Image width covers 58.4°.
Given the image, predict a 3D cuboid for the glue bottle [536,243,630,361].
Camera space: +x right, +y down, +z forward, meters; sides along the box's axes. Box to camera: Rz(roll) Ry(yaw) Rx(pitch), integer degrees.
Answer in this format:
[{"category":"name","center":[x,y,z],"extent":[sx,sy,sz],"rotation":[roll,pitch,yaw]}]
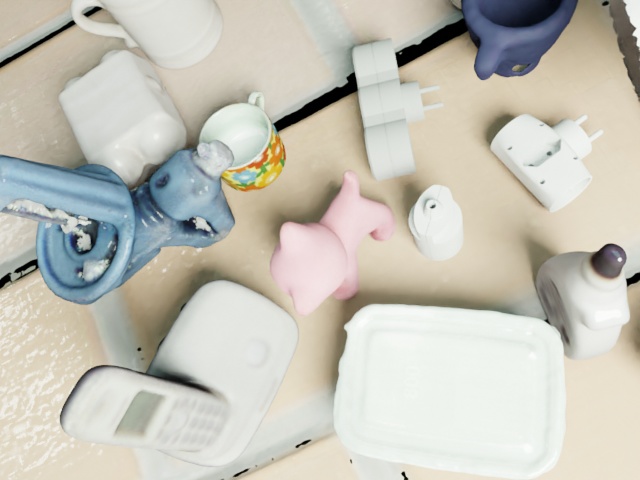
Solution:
[{"category":"glue bottle","center":[0.182,0.035,0.388],"extent":[0.037,0.173,0.078],"rotation":[-18,69,9]}]

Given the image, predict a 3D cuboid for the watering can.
[{"category":"watering can","center":[-0.175,-0.273,0.572],"extent":[0.100,0.194,0.173],"rotation":[39,86,23]}]

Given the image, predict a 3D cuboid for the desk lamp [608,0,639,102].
[{"category":"desk lamp","center":[0.290,-0.149,0.397],"extent":[0.203,0.214,0.118],"rotation":[-10,70,12]}]

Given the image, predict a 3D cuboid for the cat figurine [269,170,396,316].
[{"category":"cat figurine","center":[0.004,0.002,0.476],"extent":[0.067,0.118,0.128],"rotation":[25,80,21]}]

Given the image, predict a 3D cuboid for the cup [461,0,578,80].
[{"category":"cup","center":[0.167,-0.176,0.503],"extent":[0.091,0.095,0.118],"rotation":[24,80,21]}]

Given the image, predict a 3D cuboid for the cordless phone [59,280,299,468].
[{"category":"cordless phone","center":[-0.099,0.096,0.436],"extent":[0.094,0.185,0.148],"rotation":[21,79,20]}]

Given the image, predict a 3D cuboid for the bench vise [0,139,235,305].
[{"category":"bench vise","center":[-0.185,-0.039,0.484],"extent":[0.121,0.220,0.207],"rotation":[41,86,23]}]

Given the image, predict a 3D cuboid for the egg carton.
[{"category":"egg carton","center":[-0.203,-0.125,0.599],"extent":[0.107,0.069,0.150],"rotation":[-35,67,2]}]
